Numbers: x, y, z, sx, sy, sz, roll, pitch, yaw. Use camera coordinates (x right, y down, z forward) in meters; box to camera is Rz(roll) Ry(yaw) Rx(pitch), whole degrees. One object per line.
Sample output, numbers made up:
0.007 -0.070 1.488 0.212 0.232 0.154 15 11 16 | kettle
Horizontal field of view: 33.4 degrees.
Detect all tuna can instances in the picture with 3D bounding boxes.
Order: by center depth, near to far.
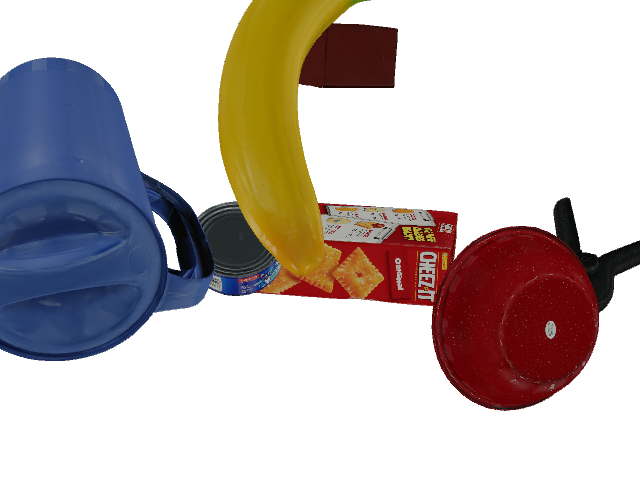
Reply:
-0.076 0.008 0.966 0.086 0.086 0.034 0 -38 -2 | tuna can

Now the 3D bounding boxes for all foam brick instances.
0.019 -0.156 0.899 0.078 0.051 0.053 -5 16 -35 | foam brick

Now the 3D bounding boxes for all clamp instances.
0.263 0.022 1.097 0.120 0.039 0.171 28 51 32 | clamp

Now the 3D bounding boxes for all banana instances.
-0.015 -0.073 0.511 0.069 0.197 0.037 10 -34 6 | banana

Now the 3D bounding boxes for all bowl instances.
0.177 0.070 0.898 0.161 0.162 0.055 0 6 -21 | bowl

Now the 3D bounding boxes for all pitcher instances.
-0.175 -0.034 0.753 0.145 0.149 0.243 -26 33 2 | pitcher

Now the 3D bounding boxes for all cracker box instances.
0.035 0.012 1.143 0.214 0.072 0.164 4 15 9 | cracker box
